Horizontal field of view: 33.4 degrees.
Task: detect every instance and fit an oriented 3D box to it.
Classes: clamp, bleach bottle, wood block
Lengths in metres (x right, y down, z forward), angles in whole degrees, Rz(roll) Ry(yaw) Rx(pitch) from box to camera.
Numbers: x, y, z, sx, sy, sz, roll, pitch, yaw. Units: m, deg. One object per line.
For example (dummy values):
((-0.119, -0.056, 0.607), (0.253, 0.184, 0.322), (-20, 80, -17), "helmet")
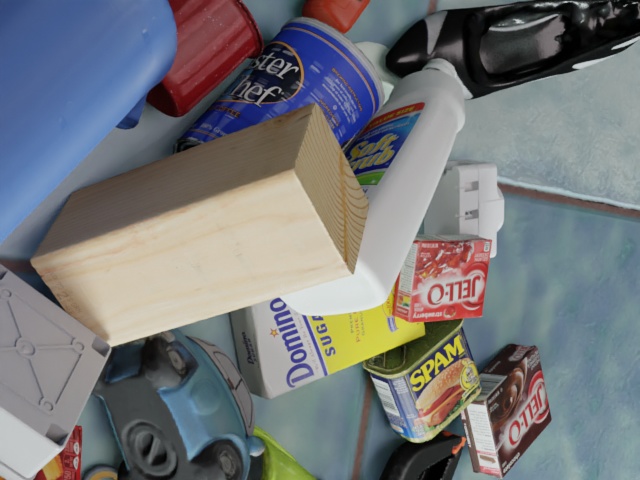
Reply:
((0.065, 0.247, 0.986), (0.209, 0.036, 0.164), (-50, 133, -28), "clamp")
((0.050, -0.055, 0.854), (0.068, 0.103, 0.250), (52, 48, -29), "bleach bottle")
((-0.081, -0.006, 0.739), (0.090, 0.206, 0.090), (61, 25, -27), "wood block")

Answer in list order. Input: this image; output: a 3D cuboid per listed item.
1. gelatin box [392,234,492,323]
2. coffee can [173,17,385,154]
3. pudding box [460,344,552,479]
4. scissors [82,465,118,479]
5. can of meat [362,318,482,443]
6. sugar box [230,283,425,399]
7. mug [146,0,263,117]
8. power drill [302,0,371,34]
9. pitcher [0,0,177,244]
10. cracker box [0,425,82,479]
((0.109, 0.033, 0.942), (0.089, 0.030, 0.073), (-1, 102, -35), "gelatin box")
((-0.031, -0.090, 0.834), (0.140, 0.103, 0.102), (-50, 123, -19), "coffee can")
((0.186, 0.168, 1.065), (0.113, 0.039, 0.090), (-33, 116, -42), "pudding box")
((-0.148, 0.253, 0.857), (0.201, 0.016, 0.096), (43, 72, -34), "scissors")
((0.098, 0.126, 0.995), (0.102, 0.058, 0.084), (-36, 119, -27), "can of meat")
((0.009, 0.065, 0.925), (0.175, 0.048, 0.093), (-20, 109, -34), "sugar box")
((-0.109, -0.153, 0.777), (0.081, 0.093, 0.117), (-46, 115, -16), "mug")
((-0.031, -0.248, 0.836), (0.187, 0.057, 0.184), (45, 70, -33), "power drill")
((-0.202, -0.088, 0.638), (0.149, 0.145, 0.242), (33, 49, -4), "pitcher")
((-0.260, 0.180, 0.682), (0.213, 0.072, 0.164), (24, 50, -37), "cracker box")
